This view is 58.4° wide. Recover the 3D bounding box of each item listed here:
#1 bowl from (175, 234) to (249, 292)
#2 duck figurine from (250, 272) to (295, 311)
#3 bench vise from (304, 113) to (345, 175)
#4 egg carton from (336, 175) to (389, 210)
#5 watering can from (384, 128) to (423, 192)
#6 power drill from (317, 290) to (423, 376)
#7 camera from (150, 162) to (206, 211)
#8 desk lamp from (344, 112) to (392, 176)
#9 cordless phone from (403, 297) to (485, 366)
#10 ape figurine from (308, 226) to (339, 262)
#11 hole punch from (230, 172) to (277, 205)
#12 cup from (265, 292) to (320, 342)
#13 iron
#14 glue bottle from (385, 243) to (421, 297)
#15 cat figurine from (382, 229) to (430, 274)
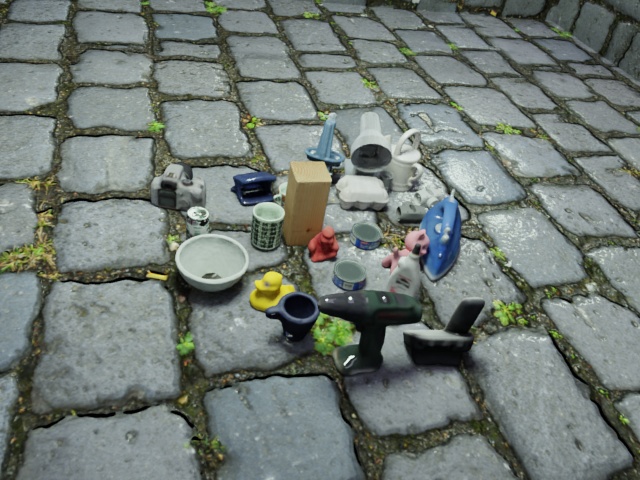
[{"bbox_3d":[-0.251,0.065,1.329,0.167,0.075,0.167,7,40,-6],"label":"bowl"},{"bbox_3d":[-0.106,0.110,1.305,0.105,0.086,0.077,-4,42,-18],"label":"duck figurine"},{"bbox_3d":[0.020,-0.240,1.648,0.121,0.220,0.207,3,40,-10],"label":"bench vise"},{"bbox_3d":[0.122,-0.137,1.671,0.150,0.069,0.107,0,41,-14],"label":"egg carton"},{"bbox_3d":[0.249,-0.256,1.747,0.172,0.194,0.101,27,42,18],"label":"watering can"},{"bbox_3d":[0.090,0.183,1.172,0.230,0.208,0.075,-5,42,-19],"label":"power drill"},{"bbox_3d":[-0.371,-0.157,1.543,0.143,0.101,0.137,10,39,-3],"label":"camera"},{"bbox_3d":[0.137,-0.258,1.705,0.118,0.213,0.203,6,40,-7],"label":"desk lamp"},{"bbox_3d":[0.269,0.182,1.237,0.148,0.185,0.094,0,41,-14],"label":"cordless phone"},{"bbox_3d":[0.013,0.005,1.456,0.077,0.092,0.076,19,40,9],"label":"ape figurine"},{"bbox_3d":[-0.187,-0.161,1.603,0.109,0.091,0.101,-10,44,-25],"label":"hole punch"},{"bbox_3d":[-0.063,0.174,1.232,0.118,0.095,0.091,-3,42,-17],"label":"cup"},{"bbox_3d":[0.330,-0.020,1.529,0.118,0.141,0.258,15,39,4],"label":"iron"},{"bbox_3d":[0.210,0.074,1.361,0.078,0.173,0.037,22,40,12],"label":"glue bottle"},{"bbox_3d":[0.230,0.022,1.471,0.128,0.118,0.067,-18,48,-31],"label":"cat figurine"}]
